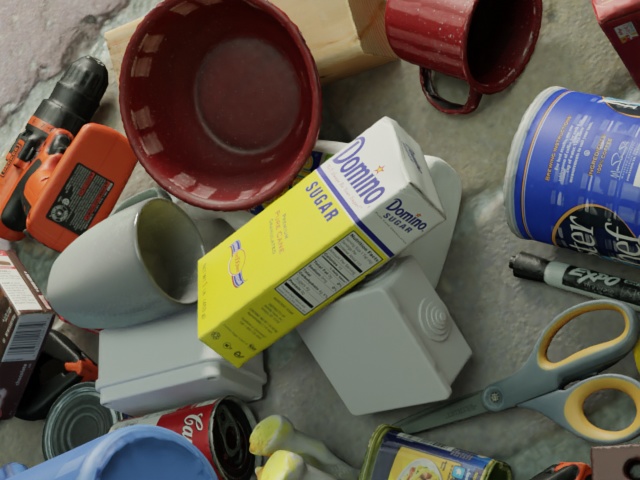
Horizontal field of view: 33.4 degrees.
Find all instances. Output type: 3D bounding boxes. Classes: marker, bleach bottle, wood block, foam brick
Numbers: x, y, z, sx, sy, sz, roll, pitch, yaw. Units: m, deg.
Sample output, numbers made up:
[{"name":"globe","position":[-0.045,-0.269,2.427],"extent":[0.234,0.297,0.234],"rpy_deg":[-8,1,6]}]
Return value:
[{"name":"marker","position":[0.180,0.030,0.704],"extent":[0.121,0.020,0.020],"rpy_deg":[17,81,33]},{"name":"bleach bottle","position":[-0.022,-0.028,0.816],"extent":[0.251,0.068,0.102],"rpy_deg":[10,78,34]},{"name":"wood block","position":[-0.054,-0.155,0.849],"extent":[0.206,0.090,0.090],"rpy_deg":[-16,90,24]},{"name":"foam brick","position":[0.193,0.161,0.629],"extent":[0.053,0.051,0.078],"rpy_deg":[-9,68,26]}]

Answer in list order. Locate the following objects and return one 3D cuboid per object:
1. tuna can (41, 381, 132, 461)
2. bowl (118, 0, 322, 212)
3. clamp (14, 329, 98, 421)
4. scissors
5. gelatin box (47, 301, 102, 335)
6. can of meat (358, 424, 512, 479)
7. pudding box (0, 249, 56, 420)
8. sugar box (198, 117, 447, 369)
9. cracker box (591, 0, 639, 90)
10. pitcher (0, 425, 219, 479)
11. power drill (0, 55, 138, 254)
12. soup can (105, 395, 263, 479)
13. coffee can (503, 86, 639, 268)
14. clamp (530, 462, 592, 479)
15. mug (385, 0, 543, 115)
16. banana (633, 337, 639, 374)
[{"name":"tuna can","position":[-0.181,0.157,0.855],"extent":[0.086,0.033,0.086],"rpy_deg":[-10,67,26]},{"name":"bowl","position":[-0.065,-0.104,0.779],"extent":[0.162,0.055,0.162],"rpy_deg":[5,103,21]},{"name":"clamp","position":[-0.265,0.107,0.920],"extent":[0.172,0.039,0.120],"rpy_deg":[-15,71,21]},{"name":"scissors","position":[0.130,0.114,0.686],"extent":[0.202,0.016,0.096],"rpy_deg":[-42,63,29]},{"name":"gelatin box","position":[-0.165,0.035,0.867],"extent":[0.089,0.073,0.030],"rpy_deg":[-49,56,5]},{"name":"can of meat","position":[0.069,0.180,0.690],"extent":[0.084,0.057,0.102],"rpy_deg":[11,81,30]},{"name":"pudding box","position":[-0.264,0.077,0.864],"extent":[0.090,0.039,0.114],"rpy_deg":[45,116,36]},{"name":"sugar box","position":[-0.005,0.001,0.707],"extent":[0.176,0.048,0.093],"rpy_deg":[-39,30,18]},{"name":"cracker box","position":[0.210,-0.201,0.685],"extent":[0.072,0.164,0.214],"rpy_deg":[-19,64,25]},{"name":"pitcher","position":[-0.169,0.218,0.719],"extent":[0.243,0.144,0.149],"rpy_deg":[-33,95,43]},{"name":"power drill","position":[-0.215,-0.070,0.907],"extent":[0.184,0.057,0.188],"rpy_deg":[-62,28,-2]},{"name":"soup can","position":[-0.103,0.158,0.790],"extent":[0.102,0.068,0.068],"rpy_deg":[-16,65,25]},{"name":"coffee can","position":[0.201,-0.034,0.665],"extent":[0.140,0.102,0.103],"rpy_deg":[17,81,33]},{"name":"clamp","position":[0.119,0.233,0.630],"extent":[0.164,0.036,0.210],"rpy_deg":[37,73,-7]},{"name":"mug","position":[0.101,-0.150,0.783],"extent":[0.082,0.093,0.117],"rpy_deg":[26,122,39]},{"name":"banana","position":[0.255,0.099,0.616],"extent":[0.198,0.037,0.070],"rpy_deg":[35,120,33]}]
